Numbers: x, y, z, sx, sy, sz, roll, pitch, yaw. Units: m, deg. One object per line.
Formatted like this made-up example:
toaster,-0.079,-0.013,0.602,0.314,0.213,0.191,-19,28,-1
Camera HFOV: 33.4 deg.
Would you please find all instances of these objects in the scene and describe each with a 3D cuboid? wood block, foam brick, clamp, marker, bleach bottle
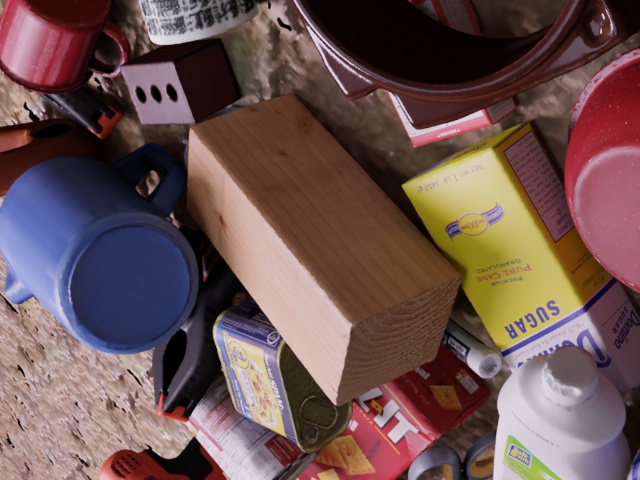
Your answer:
wood block,-0.005,0.001,0.749,0.206,0.090,0.091,50,148,32
foam brick,-0.111,-0.125,0.843,0.078,0.051,0.053,5,121,48
clamp,-0.269,-0.158,0.990,0.210,0.036,0.164,36,173,7
marker,0.088,0.063,0.759,0.121,0.020,0.020,40,149,58
clamp,-0.104,0.059,0.867,0.039,0.171,0.120,25,170,-29
bleach bottle,0.162,0.151,0.687,0.103,0.068,0.251,30,152,28

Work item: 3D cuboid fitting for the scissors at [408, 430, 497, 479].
scissors,0.123,0.198,0.852,0.016,0.096,0.201,66,-174,34

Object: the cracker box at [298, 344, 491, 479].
cracker box,0.019,0.125,0.879,0.164,0.072,0.214,47,144,12

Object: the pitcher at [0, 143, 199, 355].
pitcher,-0.175,0.002,0.872,0.243,0.144,0.149,-155,65,-64

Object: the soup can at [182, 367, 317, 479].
soup can,-0.060,0.159,0.877,0.102,0.068,0.069,46,144,16

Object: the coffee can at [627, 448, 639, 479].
coffee can,0.250,0.127,0.582,0.103,0.102,0.140,47,145,11

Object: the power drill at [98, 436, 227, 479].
power drill,-0.080,0.219,0.973,0.185,0.187,0.057,35,139,28

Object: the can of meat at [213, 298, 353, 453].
can of meat,-0.029,0.099,0.807,0.084,0.057,0.102,15,126,46

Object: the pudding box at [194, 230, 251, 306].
pudding box,-0.092,0.037,0.925,0.114,0.039,0.090,-7,68,54

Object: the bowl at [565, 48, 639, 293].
bowl,0.190,-0.021,0.573,0.162,0.055,0.162,31,139,31

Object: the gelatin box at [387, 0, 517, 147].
gelatin box,0.072,-0.108,0.662,0.073,0.030,0.089,-12,107,54

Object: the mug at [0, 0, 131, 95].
mug,-0.214,-0.178,0.899,0.117,0.093,0.082,29,140,-9

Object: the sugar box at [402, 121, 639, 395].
sugar box,0.134,0.020,0.681,0.094,0.048,0.176,-22,99,55
